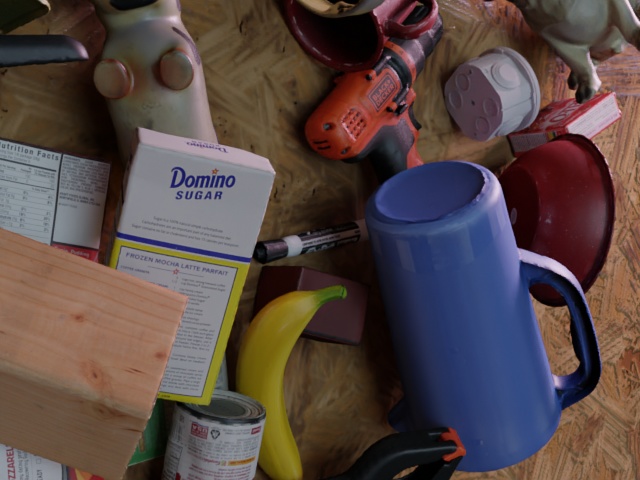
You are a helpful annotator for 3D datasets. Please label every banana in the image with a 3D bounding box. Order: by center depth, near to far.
[{"bbox_3d":[-0.033,0.113,0.820,0.037,0.070,0.198,-55,160,-57],"label":"banana"}]

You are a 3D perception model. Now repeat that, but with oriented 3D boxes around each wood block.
[{"bbox_3d":[-0.193,0.053,0.621,0.206,0.091,0.090,20,48,-8],"label":"wood block"}]

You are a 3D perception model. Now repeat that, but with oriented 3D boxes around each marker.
[{"bbox_3d":[-0.006,0.001,0.885,0.120,0.020,0.020,-13,98,-38],"label":"marker"}]

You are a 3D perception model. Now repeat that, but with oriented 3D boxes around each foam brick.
[{"bbox_3d":[-0.007,0.053,0.864,0.078,0.053,0.051,17,79,-39],"label":"foam brick"}]

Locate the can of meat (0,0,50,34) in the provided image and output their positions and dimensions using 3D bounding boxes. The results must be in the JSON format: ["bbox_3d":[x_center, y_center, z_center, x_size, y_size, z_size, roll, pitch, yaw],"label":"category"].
[{"bbox_3d":[-0.205,-0.185,0.675,0.057,0.102,0.084,16,78,-36],"label":"can of meat"}]

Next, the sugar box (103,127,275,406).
[{"bbox_3d":[-0.098,0.020,0.715,0.093,0.048,0.176,12,107,-16],"label":"sugar box"}]

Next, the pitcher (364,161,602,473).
[{"bbox_3d":[0.126,0.059,0.877,0.149,0.145,0.243,-35,125,-28],"label":"pitcher"}]

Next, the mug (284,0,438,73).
[{"bbox_3d":[0.041,-0.194,0.866,0.081,0.117,0.093,-52,149,-32],"label":"mug"}]

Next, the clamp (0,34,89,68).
[{"bbox_3d":[-0.257,-0.105,0.646,0.209,0.036,0.164,39,81,-19],"label":"clamp"}]

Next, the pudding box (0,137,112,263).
[{"bbox_3d":[-0.195,-0.008,0.723,0.089,0.039,0.113,12,80,-35],"label":"pudding box"}]

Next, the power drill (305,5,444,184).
[{"bbox_3d":[0.086,-0.090,0.937,0.184,0.057,0.187,-50,117,-28],"label":"power drill"}]

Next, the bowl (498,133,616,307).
[{"bbox_3d":[0.198,-0.020,0.970,0.055,0.162,0.162,5,87,-21],"label":"bowl"}]

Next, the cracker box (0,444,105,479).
[{"bbox_3d":[-0.238,0.188,0.658,0.213,0.072,0.164,-15,99,-32],"label":"cracker box"}]

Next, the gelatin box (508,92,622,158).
[{"bbox_3d":[0.240,-0.114,1.047,0.089,0.073,0.030,-34,110,-33],"label":"gelatin box"}]

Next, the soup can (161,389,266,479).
[{"bbox_3d":[-0.080,0.167,0.781,0.068,0.069,0.102,4,101,-39],"label":"soup can"}]

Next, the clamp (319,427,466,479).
[{"bbox_3d":[0.034,0.200,0.854,0.171,0.039,0.120,-42,128,8],"label":"clamp"}]
